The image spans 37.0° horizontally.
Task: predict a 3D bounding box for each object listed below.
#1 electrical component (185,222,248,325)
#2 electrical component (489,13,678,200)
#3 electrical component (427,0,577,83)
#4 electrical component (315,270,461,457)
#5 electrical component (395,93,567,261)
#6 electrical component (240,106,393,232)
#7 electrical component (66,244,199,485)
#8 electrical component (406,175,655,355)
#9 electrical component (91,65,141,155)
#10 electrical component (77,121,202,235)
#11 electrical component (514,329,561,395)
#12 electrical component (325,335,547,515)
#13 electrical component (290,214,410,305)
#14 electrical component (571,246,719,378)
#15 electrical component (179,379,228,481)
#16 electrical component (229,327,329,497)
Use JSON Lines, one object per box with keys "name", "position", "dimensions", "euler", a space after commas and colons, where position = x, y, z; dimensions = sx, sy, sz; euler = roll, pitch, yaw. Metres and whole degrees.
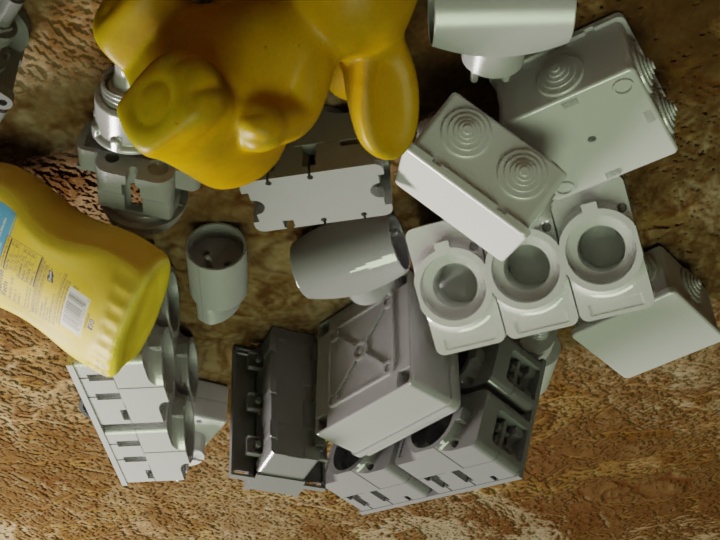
{"name": "electrical component", "position": [-0.104, 0.007, 0.793], "dimensions": [0.043, 0.043, 0.081], "euler": [1, 143, -4]}
{"name": "electrical component", "position": [0.139, -0.096, 0.662], "dimensions": [0.100, 0.048, 0.100], "euler": [-22, 139, 23]}
{"name": "electrical component", "position": [0.077, -0.136, 0.611], "dimensions": [0.077, 0.043, 0.079], "euler": [-2, 143, -1]}
{"name": "electrical component", "position": [0.020, 0.073, 0.834], "dimensions": [0.056, 0.108, 0.109], "euler": [31, 132, -32]}
{"name": "electrical component", "position": [0.073, -0.056, 0.660], "dimensions": [0.100, 0.048, 0.099], "euler": [37, 172, 4]}
{"name": "electrical component", "position": [-0.027, -0.066, 0.688], "dimensions": [0.089, 0.055, 0.050], "euler": [-7, 143, 7]}
{"name": "electrical component", "position": [-0.168, 0.076, 0.830], "dimensions": [0.060, 0.105, 0.186], "euler": [-3, 143, 0]}
{"name": "electrical component", "position": [0.117, -0.004, 0.737], "dimensions": [0.150, 0.089, 0.062], "euler": [-15, -177, 16]}
{"name": "electrical component", "position": [-0.137, -0.103, 0.644], "dimensions": [0.048, 0.048, 0.062], "euler": [3, 136, -8]}
{"name": "electrical component", "position": [-0.139, -0.060, 0.689], "dimensions": [0.078, 0.058, 0.057], "euler": [12, 142, -1]}
{"name": "electrical component", "position": [0.142, 0.067, 0.886], "dimensions": [0.043, 0.043, 0.081], "euler": [0, 143, -3]}
{"name": "electrical component", "position": [0.053, 0.124, 0.874], "dimensions": [0.060, 0.105, 0.186], "euler": [37, 141, -24]}
{"name": "electrical component", "position": [0.000, 0.000, 0.789], "dimensions": [0.077, 0.043, 0.079], "euler": [-16, 142, 17]}
{"name": "electrical component", "position": [0.221, 0.033, 0.841], "dimensions": [0.100, 0.048, 0.100], "euler": [-28, 136, 30]}
{"name": "electrical component", "position": [-0.156, 0.149, 0.952], "dimensions": [0.047, 0.075, 0.083], "euler": [17, 139, -24]}
{"name": "electrical component", "position": [-0.062, 0.112, 0.870], "dimensions": [0.079, 0.121, 0.063], "euler": [13, 138, -20]}
